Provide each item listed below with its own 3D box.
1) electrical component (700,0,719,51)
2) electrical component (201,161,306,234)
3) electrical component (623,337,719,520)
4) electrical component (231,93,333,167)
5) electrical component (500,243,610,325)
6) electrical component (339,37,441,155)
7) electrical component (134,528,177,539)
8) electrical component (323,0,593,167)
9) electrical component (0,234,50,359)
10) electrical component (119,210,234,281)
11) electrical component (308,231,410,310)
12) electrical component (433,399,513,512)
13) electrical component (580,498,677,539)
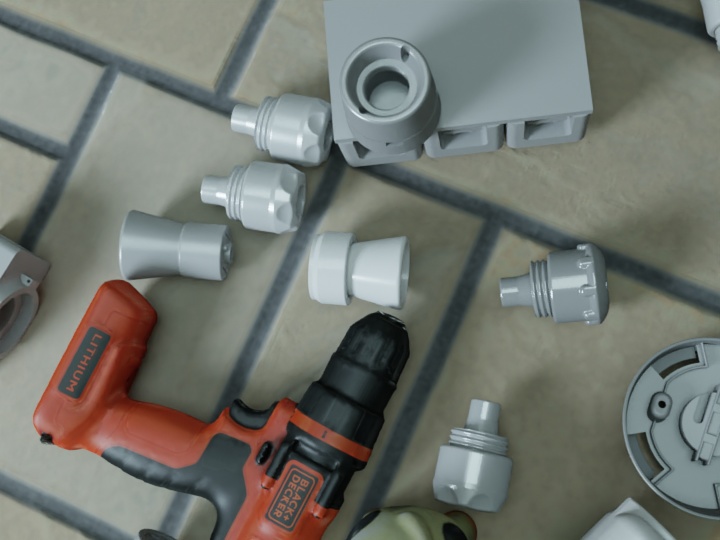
[{"bbox_3d":[0.231,-0.149,0.647,0.043,0.043,0.062,-9,80,6],"label":"electrical component"},{"bbox_3d":[-0.067,-0.046,0.667,0.062,0.043,0.043,8,80,10],"label":"electrical component"},{"bbox_3d":[0.194,0.087,0.595,0.099,0.064,0.099,-2,79,8],"label":"electrical component"},{"bbox_3d":[-0.049,-0.090,0.673,0.062,0.043,0.043,12,81,10],"label":"electrical component"},{"bbox_3d":[0.114,0.010,0.632,0.062,0.048,0.048,-6,78,13],"label":"electrical component"},{"bbox_3d":[0.016,-0.097,0.598,0.055,0.047,0.055,-1,79,7],"label":"electrical component"},{"bbox_3d":[-0.118,0.186,0.623,0.055,0.055,0.047,34,89,12],"label":"electrical component"},{"bbox_3d":[0.059,-0.119,0.655,0.150,0.061,0.089,-6,78,6],"label":"electrical component"},{"bbox_3d":[-0.242,0.021,0.673,0.056,0.050,0.089,29,84,12],"label":"electrical component"},{"bbox_3d":[-0.112,-0.013,0.668,0.065,0.044,0.044,5,80,3],"label":"electrical component"},{"bbox_3d":[0.000,0.000,0.648,0.055,0.045,0.045,4,80,9],"label":"electrical component"},{"bbox_3d":[0.067,0.106,0.620,0.043,0.043,0.062,10,80,9],"label":"electrical component"},{"bbox_3d":[0.142,0.162,0.572,0.059,0.095,0.053,-44,77,-2],"label":"electrical component"}]
